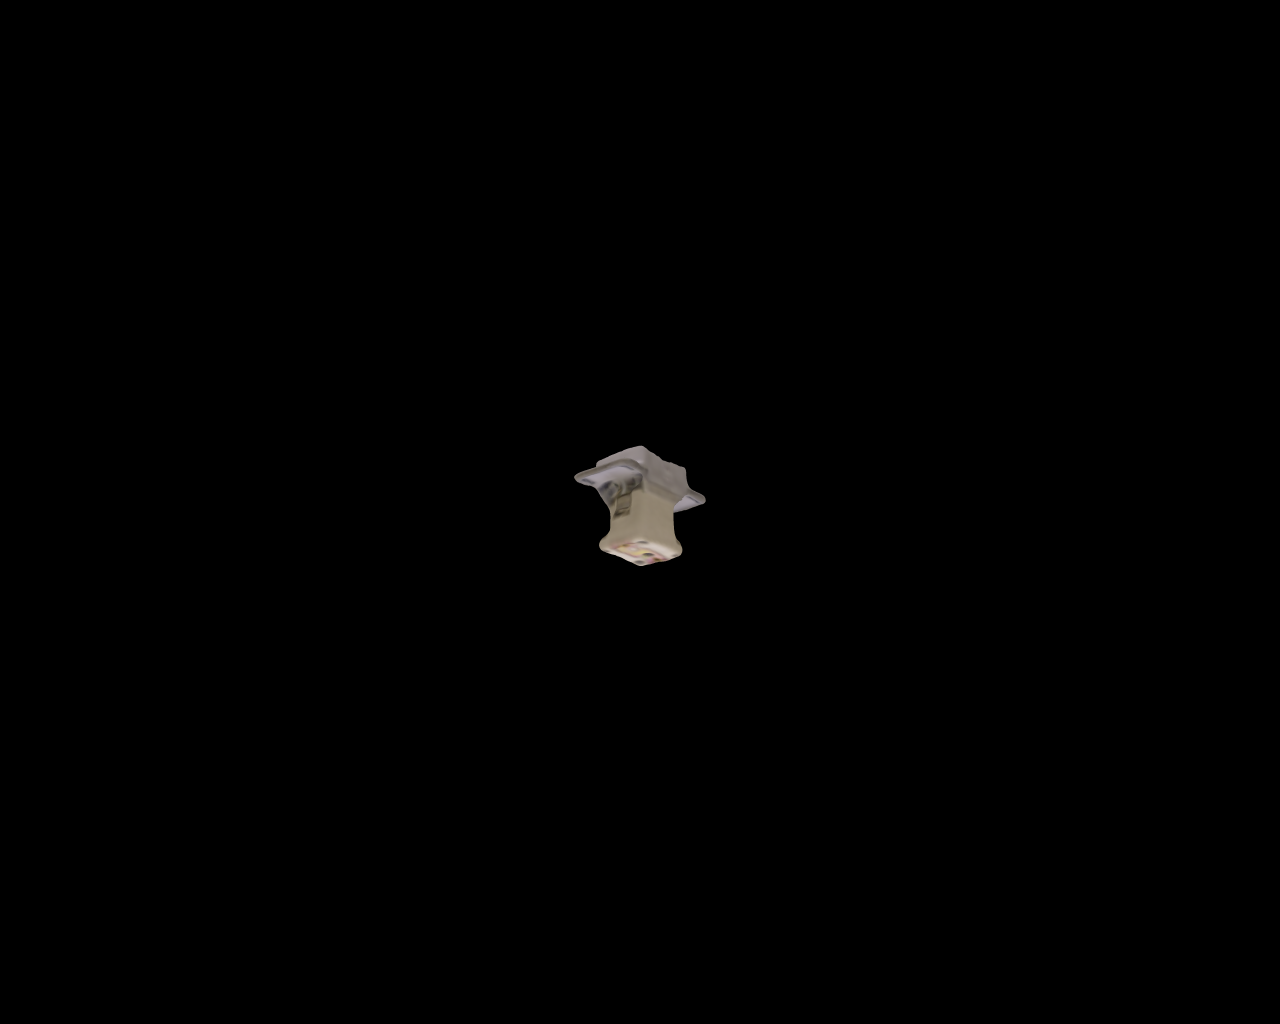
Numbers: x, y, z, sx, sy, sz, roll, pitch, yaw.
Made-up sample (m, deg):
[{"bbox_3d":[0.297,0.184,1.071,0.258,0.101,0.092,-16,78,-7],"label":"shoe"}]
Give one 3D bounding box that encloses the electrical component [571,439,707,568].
[{"bbox_3d":[0.001,-0.003,0.650,0.042,0.064,0.081,-17,-27,37],"label":"electrical component"}]
